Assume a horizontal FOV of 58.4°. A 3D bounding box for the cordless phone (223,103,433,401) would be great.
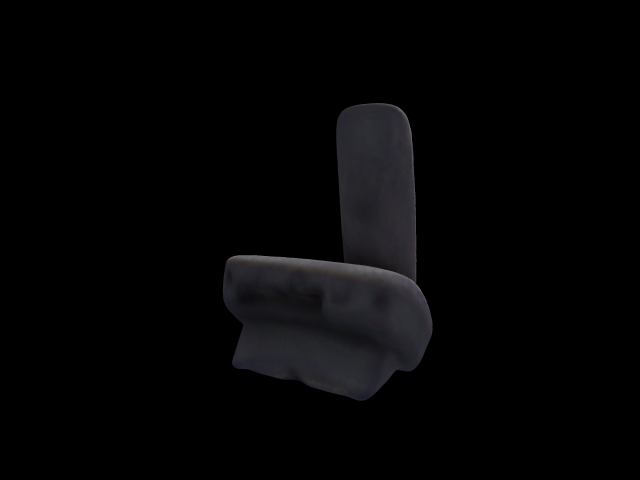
[{"bbox_3d":[0.004,0.001,0.400,0.147,0.185,0.094,4,10,24],"label":"cordless phone"}]
